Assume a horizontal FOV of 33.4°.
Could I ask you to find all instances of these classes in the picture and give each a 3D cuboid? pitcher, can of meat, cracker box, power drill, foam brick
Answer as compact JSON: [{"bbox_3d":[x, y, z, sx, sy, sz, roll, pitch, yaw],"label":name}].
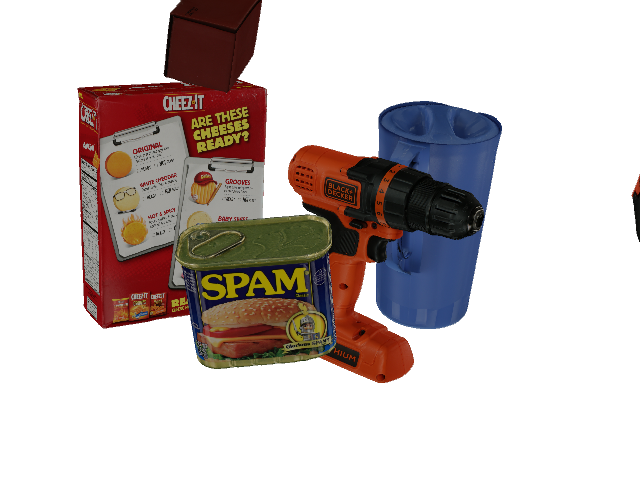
[{"bbox_3d":[0.118,-0.023,1.192,0.149,0.243,0.145,-5,27,-15],"label":"pitcher"},{"bbox_3d":[-0.040,0.035,0.713,0.102,0.084,0.057,-5,28,1],"label":"can of meat"},{"bbox_3d":[-0.138,-0.038,0.995,0.163,0.214,0.072,-7,19,-29],"label":"cracker box"},{"bbox_3d":[0.049,0.022,0.907,0.185,0.188,0.057,20,26,36],"label":"power drill"},{"bbox_3d":[-0.081,-0.156,0.808,0.053,0.051,0.078,14,34,5],"label":"foam brick"}]

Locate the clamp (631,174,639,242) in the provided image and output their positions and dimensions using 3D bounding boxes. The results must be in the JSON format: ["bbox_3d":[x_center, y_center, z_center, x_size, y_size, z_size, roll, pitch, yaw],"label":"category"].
[{"bbox_3d":[0.272,0.011,0.694,0.120,0.039,0.171,-3,46,-22],"label":"clamp"}]
